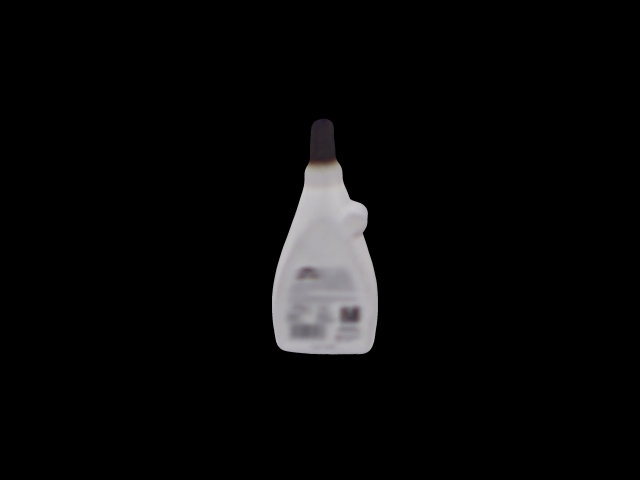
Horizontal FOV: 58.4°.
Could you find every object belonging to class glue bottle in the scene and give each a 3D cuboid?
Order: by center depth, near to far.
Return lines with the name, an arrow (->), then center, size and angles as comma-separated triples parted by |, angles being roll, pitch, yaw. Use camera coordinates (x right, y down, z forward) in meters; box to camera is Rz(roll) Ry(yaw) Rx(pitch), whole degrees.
glue bottle -> 0.004, 0.001, 0.400 | 0.078, 0.173, 0.037 | 2, 27, 3
